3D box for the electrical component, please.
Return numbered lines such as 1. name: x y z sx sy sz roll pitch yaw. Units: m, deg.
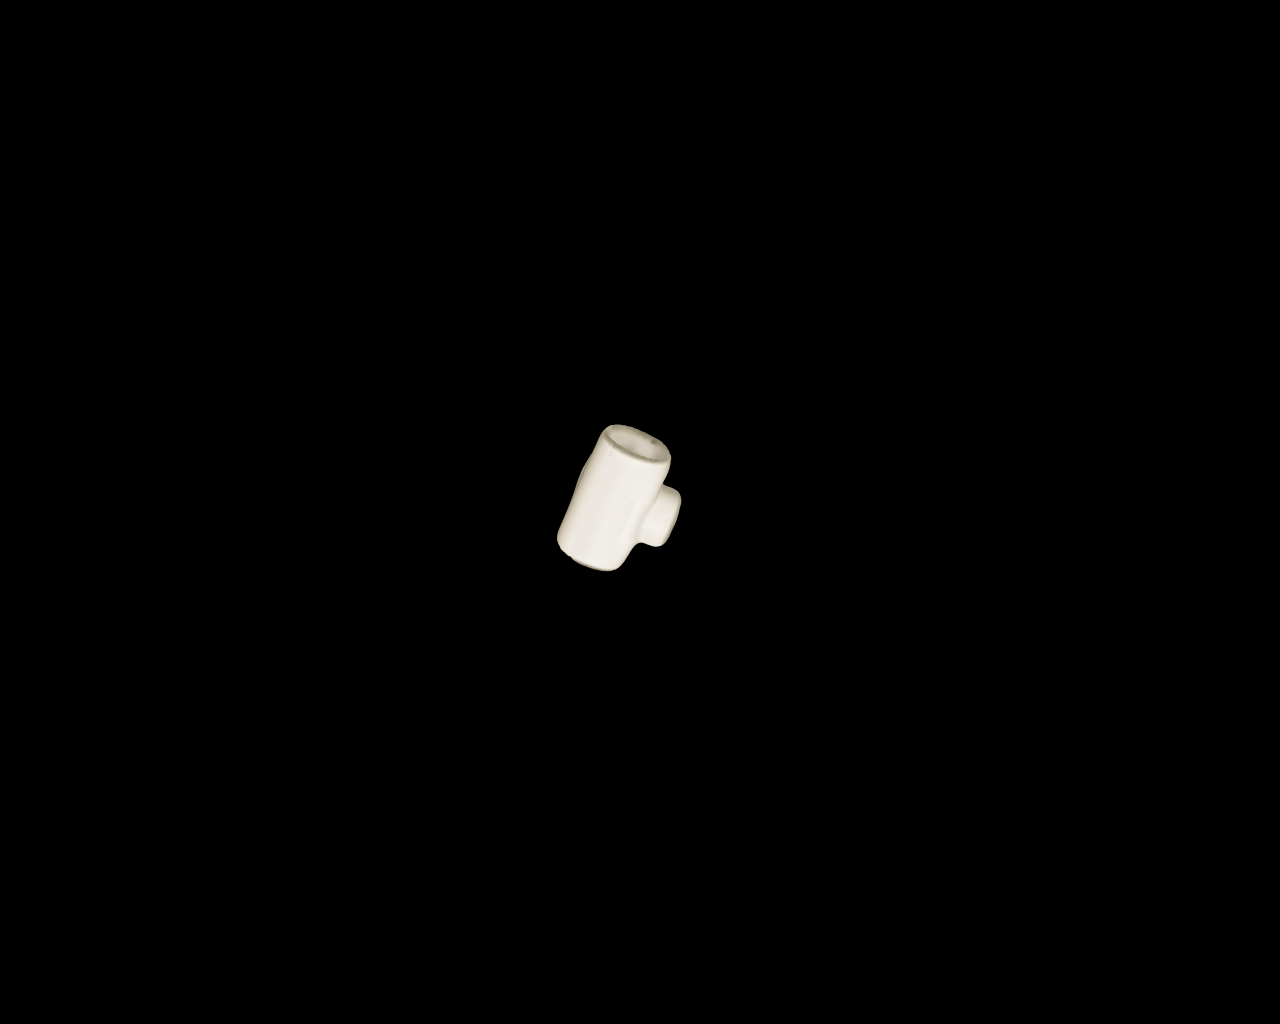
1. electrical component: 0.001 -0.003 0.650 0.079 0.077 0.043 20 24 -9
